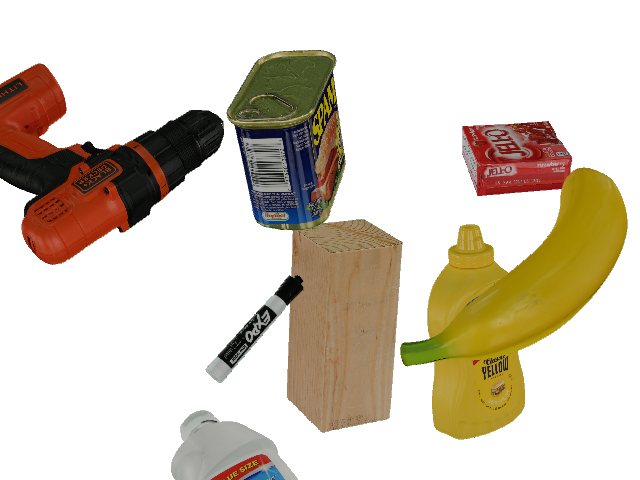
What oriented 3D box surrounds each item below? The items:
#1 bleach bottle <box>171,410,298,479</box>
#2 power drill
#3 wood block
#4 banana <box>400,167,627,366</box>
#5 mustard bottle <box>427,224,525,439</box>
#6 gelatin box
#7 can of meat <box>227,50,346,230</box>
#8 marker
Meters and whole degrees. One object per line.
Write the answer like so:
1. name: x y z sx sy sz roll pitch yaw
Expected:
1. bleach bottle: -0.048 0.203 0.725 0.102 0.068 0.251 -17 35 -20
2. power drill: -0.195 -0.077 0.865 0.184 0.057 0.188 -37 50 -27
3. wood block: 0.024 0.091 1.162 0.090 0.206 0.091 -7 21 -26
4. banana: 0.121 0.008 0.559 0.070 0.037 0.197 13 36 37
5. mustard bottle: 0.142 0.079 0.979 0.096 0.191 0.058 -16 19 -32
6. gelatin box: 0.155 -0.068 0.854 0.073 0.030 0.089 -4 25 1
7. can of meat: -0.018 -0.067 0.712 0.057 0.084 0.102 0 35 14
8. marker: -0.057 0.078 0.963 0.020 0.121 0.020 37 -18 14
